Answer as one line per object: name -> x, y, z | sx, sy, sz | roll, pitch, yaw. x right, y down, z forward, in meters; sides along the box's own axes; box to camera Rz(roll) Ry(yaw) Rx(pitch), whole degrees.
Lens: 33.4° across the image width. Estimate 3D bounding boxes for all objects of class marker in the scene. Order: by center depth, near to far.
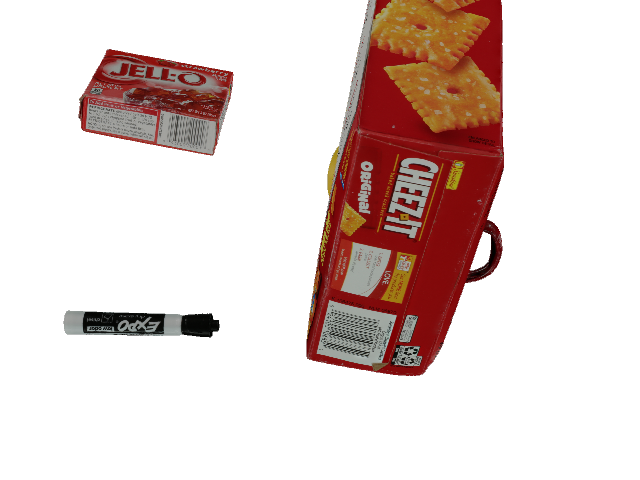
marker -> -0.140, 0.065, 0.837 | 0.121, 0.020, 0.020 | 1, 0, 4

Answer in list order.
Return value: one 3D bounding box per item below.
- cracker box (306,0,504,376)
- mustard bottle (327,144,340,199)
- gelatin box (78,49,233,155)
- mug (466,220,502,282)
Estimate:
cracker box -> 0.048, -0.061, 0.565 | 0.072, 0.213, 0.164 | 11, -43, 0
mustard bottle -> 0.052, -0.049, 1.074 | 0.096, 0.192, 0.058 | -8, 18, -29
gelatin box -> -0.106, -0.093, 0.702 | 0.089, 0.030, 0.073 | 11, 33, -3
mug -> 0.079, 0.006, 0.814 | 0.117, 0.081, 0.093 | 1, 34, 3
